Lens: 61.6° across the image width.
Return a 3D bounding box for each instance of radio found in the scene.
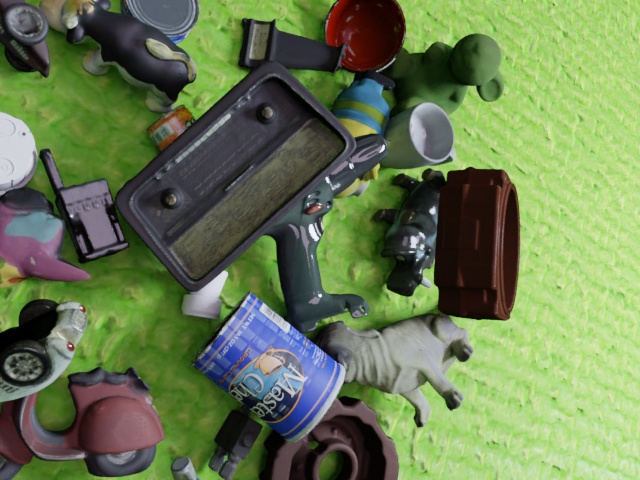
[{"bbox_3d":[-0.088,-0.068,0.564,0.229,0.073,0.131,-43,94,-4],"label":"radio"}]

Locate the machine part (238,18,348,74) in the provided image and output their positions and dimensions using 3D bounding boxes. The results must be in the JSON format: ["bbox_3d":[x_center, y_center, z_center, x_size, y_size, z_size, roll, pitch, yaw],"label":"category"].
[{"bbox_3d":[-0.035,-0.247,0.701,0.139,0.039,0.084,5,73,-8],"label":"machine part"}]

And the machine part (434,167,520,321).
[{"bbox_3d":[0.228,0.011,0.758,0.201,0.087,0.201,24,70,-63],"label":"machine part"}]

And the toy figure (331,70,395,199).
[{"bbox_3d":[0.040,-0.141,0.724,0.089,0.082,0.180,17,83,-8],"label":"toy figure"}]

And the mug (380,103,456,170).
[{"bbox_3d":[0.131,-0.136,0.759,0.109,0.107,0.080,18,76,-32],"label":"mug"}]

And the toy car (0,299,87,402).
[{"bbox_3d":[-0.289,0.116,0.460,0.202,0.074,0.056,-27,120,1],"label":"toy car"}]

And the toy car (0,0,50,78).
[{"bbox_3d":[-0.323,-0.254,0.519,0.053,0.089,0.202,-30,101,-30],"label":"toy car"}]

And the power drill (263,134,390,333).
[{"bbox_3d":[-0.001,-0.002,0.648,0.232,0.086,0.207,-18,106,-7],"label":"power drill"}]

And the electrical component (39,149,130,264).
[{"bbox_3d":[-0.242,-0.037,0.550,0.048,0.075,0.119,-21,92,-29],"label":"electrical component"}]

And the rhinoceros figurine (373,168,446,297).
[{"bbox_3d":[0.136,-0.013,0.772,0.112,0.073,0.190,40,62,-35],"label":"rhinoceros figurine"}]

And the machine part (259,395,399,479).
[{"bbox_3d":[0.012,0.282,0.670,0.179,0.056,0.179,3,84,-28],"label":"machine part"}]

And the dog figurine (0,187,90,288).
[{"bbox_3d":[-0.328,0.036,0.474,0.219,0.108,0.191,13,77,-31],"label":"dog figurine"}]

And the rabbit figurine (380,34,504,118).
[{"bbox_3d":[0.196,-0.231,0.770,0.159,0.170,0.121,-6,88,-30],"label":"rabbit figurine"}]

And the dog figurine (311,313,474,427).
[{"bbox_3d":[0.092,0.134,0.719,0.190,0.121,0.172,31,36,-6],"label":"dog figurine"}]

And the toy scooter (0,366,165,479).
[{"bbox_3d":[-0.244,0.161,0.527,0.184,0.075,0.135,6,80,-25],"label":"toy scooter"}]

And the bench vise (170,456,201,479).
[{"bbox_3d":[-0.124,0.330,0.537,0.223,0.129,0.240,-29,117,-37],"label":"bench vise"}]

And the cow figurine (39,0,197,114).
[{"bbox_3d":[-0.215,-0.211,0.572,0.167,0.098,0.068,31,76,-24],"label":"cow figurine"}]

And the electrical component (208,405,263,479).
[{"bbox_3d":[-0.092,0.221,0.612,0.021,0.063,0.094,40,65,-20],"label":"electrical component"}]
